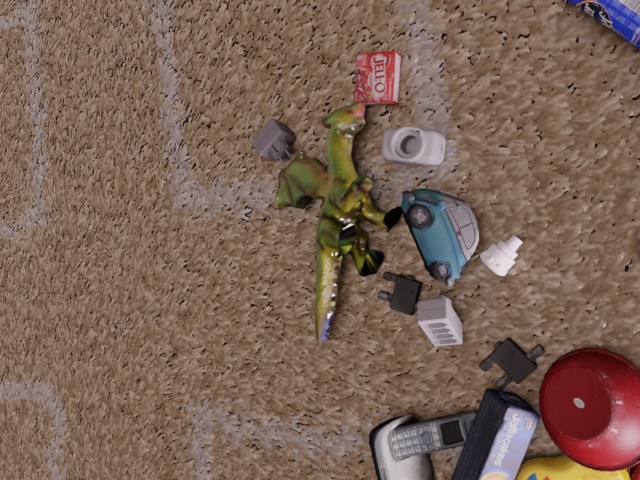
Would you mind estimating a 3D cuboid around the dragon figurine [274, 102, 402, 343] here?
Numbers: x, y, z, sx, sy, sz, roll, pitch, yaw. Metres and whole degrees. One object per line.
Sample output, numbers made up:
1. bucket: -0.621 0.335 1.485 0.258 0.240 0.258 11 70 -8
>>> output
1. dragon figurine: 0.003 -0.046 0.919 0.246 0.122 0.405 39 112 40
